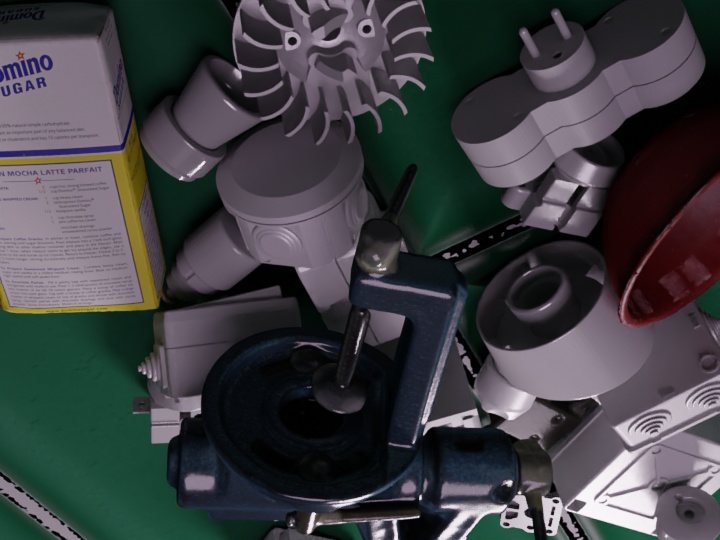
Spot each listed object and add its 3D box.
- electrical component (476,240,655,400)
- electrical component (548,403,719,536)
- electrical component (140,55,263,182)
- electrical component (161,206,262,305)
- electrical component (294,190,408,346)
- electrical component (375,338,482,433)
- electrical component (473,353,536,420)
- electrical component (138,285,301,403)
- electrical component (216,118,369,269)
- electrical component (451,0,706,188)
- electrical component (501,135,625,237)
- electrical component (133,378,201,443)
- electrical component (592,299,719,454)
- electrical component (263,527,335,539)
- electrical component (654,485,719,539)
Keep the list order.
[{"bbox_3d":[0.126,0.031,0.677,0.099,0.099,0.064,-30,123,15],"label":"electrical component"},{"bbox_3d":[0.217,0.142,0.817,0.109,0.056,0.108,20,124,-26],"label":"electrical component"},{"bbox_3d":[-0.084,-0.080,0.572,0.055,0.045,0.045,-40,126,23],"label":"electrical component"},{"bbox_3d":[-0.089,-0.005,0.639,0.078,0.040,0.040,-37,128,26],"label":"electrical component"},{"bbox_3d":[0.000,0.000,0.652,0.059,0.053,0.095,-21,131,7],"label":"electrical component"},{"bbox_3d":[0.001,0.099,0.715,0.150,0.089,0.061,-16,132,3],"label":"electrical component"},{"bbox_3d":[0.107,0.069,0.741,0.043,0.043,0.062,9,126,-18],"label":"electrical component"},{"bbox_3d":[-0.087,0.044,0.651,0.096,0.062,0.061,-6,88,-18],"label":"electrical component"},{"bbox_3d":[-0.035,-0.043,0.592,0.080,0.080,0.051,-14,137,1],"label":"electrical component"},{"bbox_3d":[0.111,-0.108,0.581,0.138,0.052,0.073,-29,130,13],"label":"electrical component"},{"bbox_3d":[0.125,-0.055,0.636,0.066,0.048,0.055,10,135,-19],"label":"electrical component"},{"bbox_3d":[-0.116,0.082,0.707,0.066,0.048,0.055,-1,138,-11],"label":"electrical component"},{"bbox_3d":[0.195,0.060,0.715,0.100,0.099,0.048,-30,142,14],"label":"electrical component"},{"bbox_3d":[-0.036,0.250,0.857,0.096,0.061,0.061,19,124,-25],"label":"electrical component"},{"bbox_3d":[0.241,0.193,0.798,0.048,0.048,0.062,-10,138,-3],"label":"electrical component"}]
